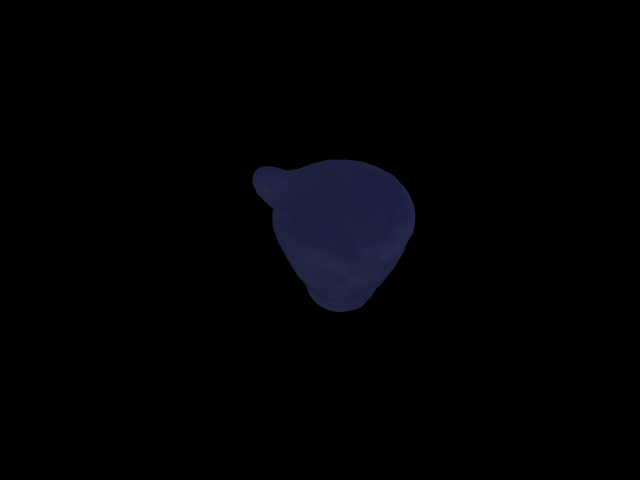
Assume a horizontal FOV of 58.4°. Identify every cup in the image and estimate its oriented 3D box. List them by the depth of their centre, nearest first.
[{"bbox_3d":[0.004,0.001,0.400,0.117,0.095,0.092,27,57,20],"label":"cup"}]
